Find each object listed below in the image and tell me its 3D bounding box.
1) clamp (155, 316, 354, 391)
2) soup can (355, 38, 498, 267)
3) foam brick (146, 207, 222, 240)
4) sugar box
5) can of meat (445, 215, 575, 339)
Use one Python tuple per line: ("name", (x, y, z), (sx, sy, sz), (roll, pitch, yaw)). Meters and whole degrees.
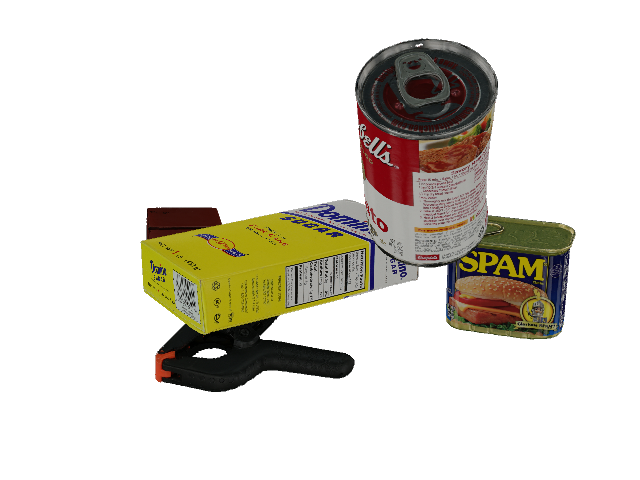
("clamp", (-0.066, 0.084, 0.948), (0.171, 0.039, 0.120), (-5, 38, -17))
("soup can", (0.055, -0.043, 0.546), (0.068, 0.068, 0.102), (0, -39, 6))
("foam brick", (-0.146, -0.002, 1.133), (0.078, 0.051, 0.053), (0, 25, -11))
("sugar box", (-0.027, 0.013, 0.751), (0.175, 0.048, 0.093), (-16, 26, -30))
("can of meat", (0.153, 0.030, 0.875), (0.102, 0.084, 0.057), (7, 25, 18))
